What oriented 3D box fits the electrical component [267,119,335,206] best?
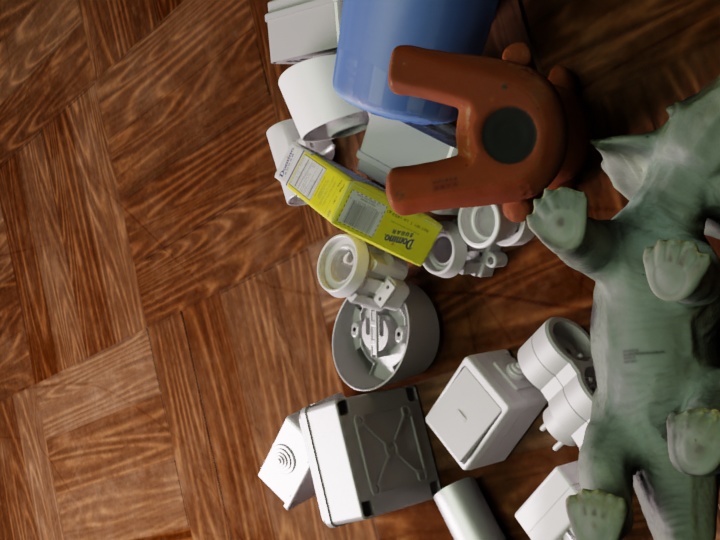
[{"bbox_3d":[-0.052,-0.114,1.063,0.079,0.043,0.077,-30,72,44],"label":"electrical component"}]

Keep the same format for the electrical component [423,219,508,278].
[{"bbox_3d":[0.084,-0.018,0.916,0.066,0.055,0.048,33,117,41],"label":"electrical component"}]

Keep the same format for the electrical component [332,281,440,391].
[{"bbox_3d":[0.023,0.058,0.983,0.099,0.064,0.099,5,97,47],"label":"electrical component"}]

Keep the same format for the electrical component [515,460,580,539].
[{"bbox_3d":[0.174,0.200,0.845,0.076,0.047,0.065,54,129,30],"label":"electrical component"}]

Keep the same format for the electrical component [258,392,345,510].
[{"bbox_3d":[-0.044,0.173,1.042,0.048,0.100,0.099,40,122,23],"label":"electrical component"}]

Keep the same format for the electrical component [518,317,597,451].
[{"bbox_3d":[0.169,0.112,0.839,0.073,0.052,0.138,-53,57,36],"label":"electrical component"}]

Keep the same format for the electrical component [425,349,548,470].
[{"bbox_3d":[0.106,0.112,0.900,0.061,0.061,0.096,51,127,32],"label":"electrical component"}]

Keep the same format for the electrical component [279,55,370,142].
[{"bbox_3d":[-0.019,-0.157,0.984,0.099,0.099,0.064,-21,85,46],"label":"electrical component"}]

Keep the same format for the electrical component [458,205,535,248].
[{"bbox_3d":[0.115,-0.041,0.881,0.045,0.055,0.045,6,98,47],"label":"electrical component"}]

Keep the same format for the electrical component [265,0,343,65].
[{"bbox_3d":[-0.027,-0.228,1.001,0.113,0.078,0.057,0,96,47],"label":"electrical component"}]

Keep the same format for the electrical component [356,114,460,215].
[{"bbox_3d":[0.061,-0.093,0.919,0.113,0.078,0.057,33,114,40],"label":"electrical component"}]

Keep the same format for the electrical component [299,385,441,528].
[{"bbox_3d":[0.010,0.167,0.975,0.056,0.109,0.108,-23,77,43],"label":"electrical component"}]

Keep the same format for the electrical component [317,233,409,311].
[{"bbox_3d":[0.000,0.000,0.950,0.058,0.057,0.078,-56,45,18],"label":"electrical component"}]
